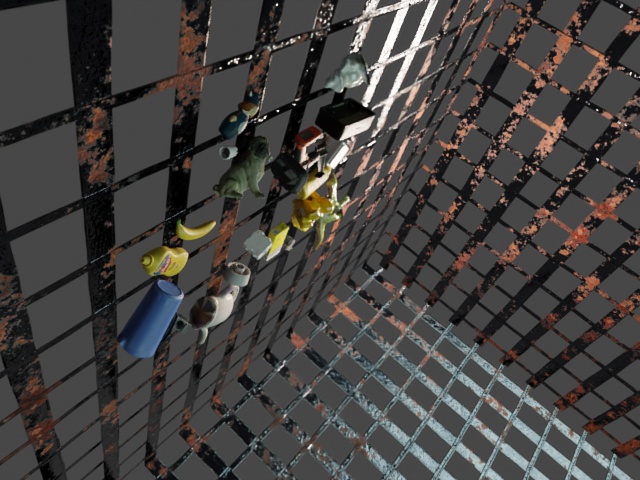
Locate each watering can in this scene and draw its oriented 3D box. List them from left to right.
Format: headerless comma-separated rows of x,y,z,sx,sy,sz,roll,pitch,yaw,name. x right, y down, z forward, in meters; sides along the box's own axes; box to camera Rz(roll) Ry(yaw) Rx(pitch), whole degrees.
-0.460,0.323,2.148,0.105,0.345,0.224,39,-167,17,watering can

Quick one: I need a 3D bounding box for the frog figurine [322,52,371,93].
0.083,-0.563,1.749,0.159,0.123,0.137,-15,173,4,frog figurine

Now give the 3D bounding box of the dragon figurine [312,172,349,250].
0.007,-0.122,2.415,0.123,0.406,0.243,26,-167,23,dragon figurine
